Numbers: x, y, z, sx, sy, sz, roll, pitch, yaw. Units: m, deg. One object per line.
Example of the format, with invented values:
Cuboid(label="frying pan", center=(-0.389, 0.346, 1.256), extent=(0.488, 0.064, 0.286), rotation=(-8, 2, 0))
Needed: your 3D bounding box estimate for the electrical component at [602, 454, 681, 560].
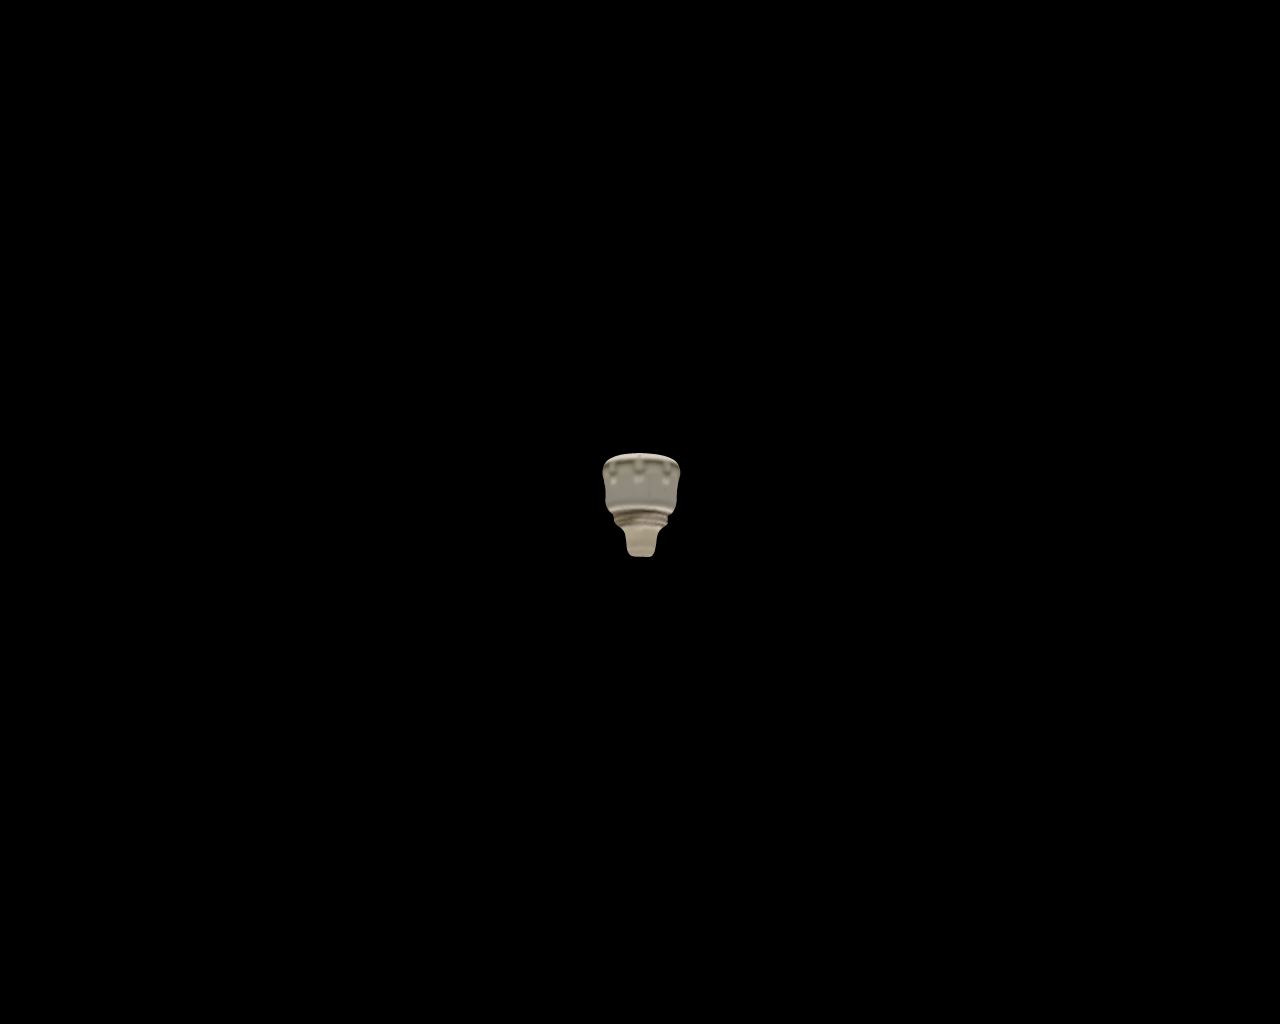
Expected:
Cuboid(label="electrical component", center=(0.001, -0.003, 0.650), extent=(0.048, 0.062, 0.048), rotation=(0, -9, 0))
